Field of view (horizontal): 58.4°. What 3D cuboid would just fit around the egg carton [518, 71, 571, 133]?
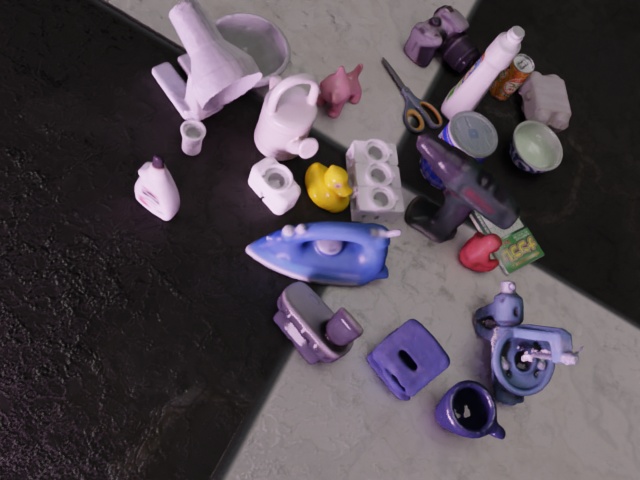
[{"bbox_3d":[0.511,-0.316,1.314,0.107,0.069,0.150,4,67,-15],"label":"egg carton"}]

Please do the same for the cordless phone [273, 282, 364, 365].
[{"bbox_3d":[0.005,0.118,0.916,0.147,0.185,0.094,45,63,5],"label":"cordless phone"}]

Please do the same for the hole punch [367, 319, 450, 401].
[{"bbox_3d":[0.151,0.205,0.976,0.101,0.091,0.108,-37,82,-26],"label":"hole punch"}]

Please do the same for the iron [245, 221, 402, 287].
[{"bbox_3d":[0.009,0.004,0.990,0.259,0.141,0.118,4,67,-15],"label":"iron"}]

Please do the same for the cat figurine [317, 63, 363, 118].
[{"bbox_3d":[0.043,-0.308,1.144,0.067,0.117,0.128,43,63,4],"label":"cat figurine"}]

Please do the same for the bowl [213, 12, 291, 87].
[{"bbox_3d":[-0.145,-0.362,1.135,0.168,0.074,0.167,6,66,-14],"label":"bowl"}]

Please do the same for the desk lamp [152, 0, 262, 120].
[{"bbox_3d":[-0.208,-0.303,1.014,0.118,0.213,0.203,-34,80,-25],"label":"desk lamp"}]

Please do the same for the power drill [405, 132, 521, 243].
[{"bbox_3d":[0.241,-0.081,1.057,0.229,0.208,0.076,31,63,-2],"label":"power drill"}]

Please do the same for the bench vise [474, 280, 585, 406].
[{"bbox_3d":[0.341,0.166,0.976,0.122,0.219,0.207,-15,73,-21],"label":"bench vise"}]

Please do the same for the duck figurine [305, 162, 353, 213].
[{"bbox_3d":[0.021,-0.110,1.073,0.078,0.086,0.104,-36,81,-26],"label":"duck figurine"}]

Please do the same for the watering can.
[{"bbox_3d":[-0.051,-0.228,1.040,0.101,0.194,0.173,-39,82,-26],"label":"watering can"}]

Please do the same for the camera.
[{"bbox_3d":[0.288,-0.444,1.283,0.143,0.100,0.137,-36,81,-26],"label":"camera"}]

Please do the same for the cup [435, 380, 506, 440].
[{"bbox_3d":[0.246,0.297,0.963,0.118,0.095,0.092,38,63,1],"label":"cup"}]

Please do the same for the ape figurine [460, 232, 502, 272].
[{"bbox_3d":[0.317,0.017,1.103,0.076,0.092,0.078,0,68,-16],"label":"ape figurine"}]

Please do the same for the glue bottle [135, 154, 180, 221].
[{"bbox_3d":[-0.265,-0.094,0.932,0.078,0.173,0.037,33,63,-1],"label":"glue bottle"}]
